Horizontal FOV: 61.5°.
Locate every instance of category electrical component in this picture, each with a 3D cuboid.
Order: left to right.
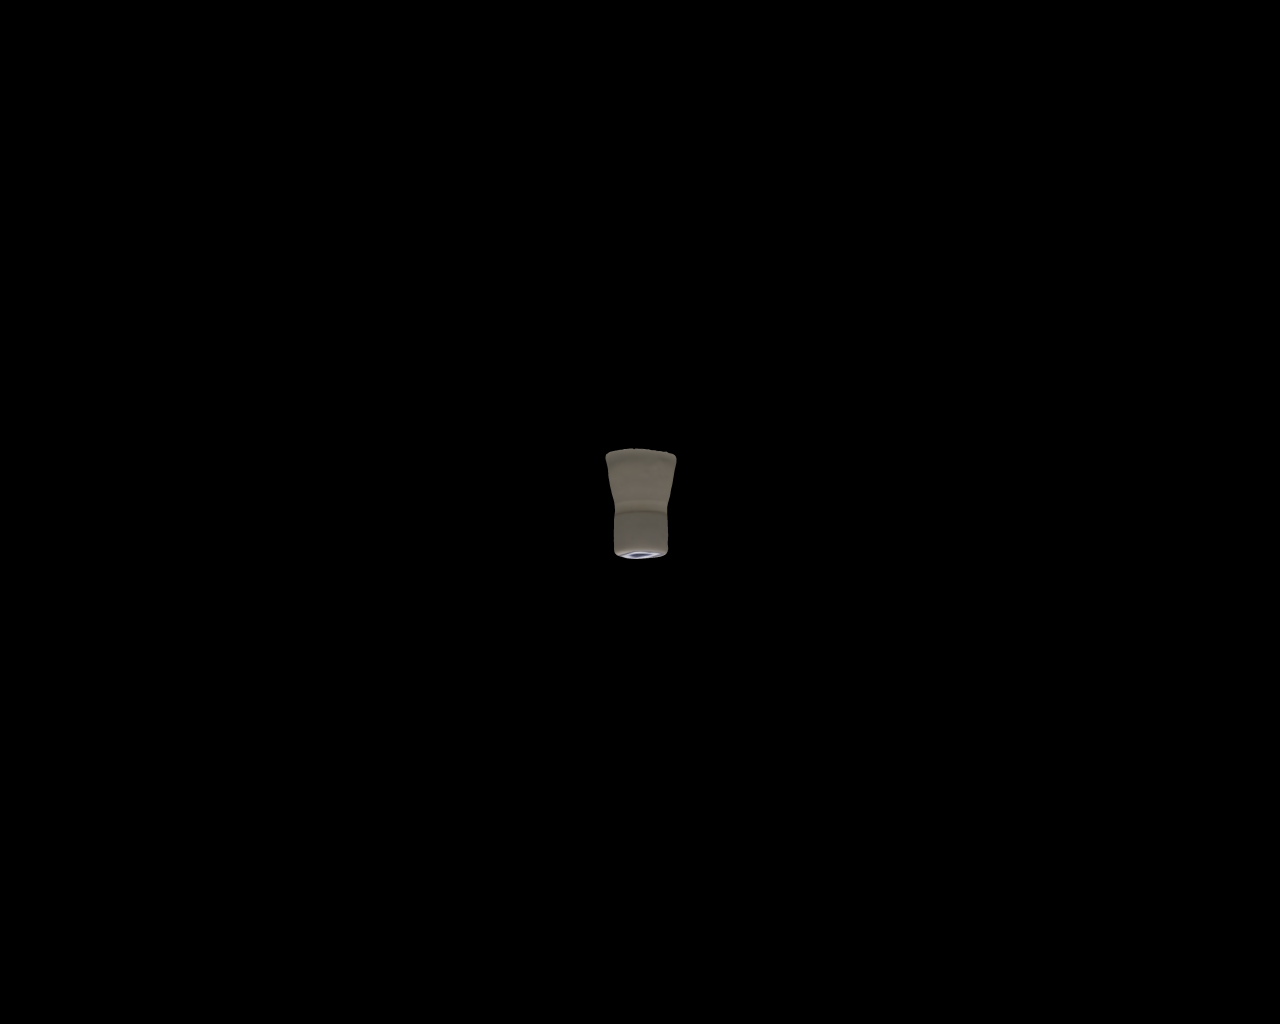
[{"bbox_3d":[0.001,-0.003,0.650,0.044,0.065,0.044,0,-12,0],"label":"electrical component"}]
